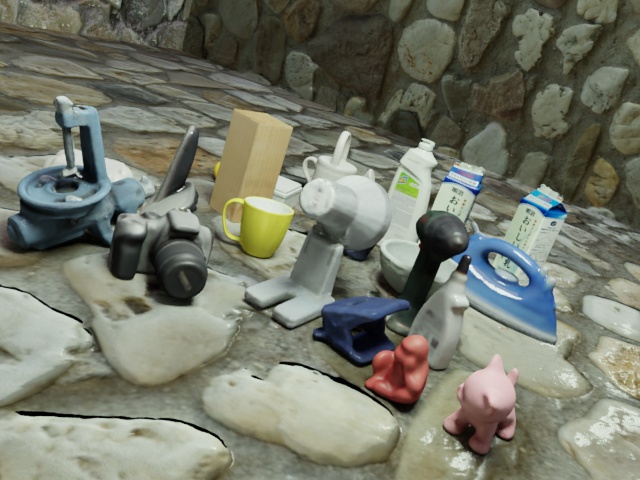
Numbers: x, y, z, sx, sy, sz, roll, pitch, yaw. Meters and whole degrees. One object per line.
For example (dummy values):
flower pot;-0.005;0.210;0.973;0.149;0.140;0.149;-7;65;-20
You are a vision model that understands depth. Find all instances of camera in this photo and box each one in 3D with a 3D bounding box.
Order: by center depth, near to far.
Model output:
camera;-0.216;0.016;0.812;0.143;0.101;0.136;8;22;-26

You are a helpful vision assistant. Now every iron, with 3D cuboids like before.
iron;0.367;0.076;1.111;0.257;0.141;0.119;32;24;33

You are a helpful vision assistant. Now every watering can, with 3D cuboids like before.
watering can;0.046;-0.167;1.386;0.173;0.194;0.101;15;20;-11

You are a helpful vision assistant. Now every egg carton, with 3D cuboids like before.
egg carton;-0.410;-0.109;1.016;0.150;0.069;0.107;15;20;-10

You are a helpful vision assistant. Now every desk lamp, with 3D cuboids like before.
desk lamp;0.008;0.003;0.879;0.117;0.213;0.204;28;22;24

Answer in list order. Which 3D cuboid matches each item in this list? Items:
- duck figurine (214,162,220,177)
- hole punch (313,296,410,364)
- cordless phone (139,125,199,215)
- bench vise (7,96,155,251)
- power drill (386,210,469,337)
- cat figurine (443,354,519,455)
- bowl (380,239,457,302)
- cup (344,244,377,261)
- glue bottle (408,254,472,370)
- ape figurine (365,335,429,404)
duck figurine;-0.192;-0.171;1.346;0.105;0.086;0.077;14;20;-13
hole punch;0.059;0.111;0.822;0.100;0.091;0.109;31;23;31
cordless phone;-0.243;-0.095;0.956;0.094;0.185;0.147;12;21;-18
bench vise;-0.338;-0.099;0.831;0.121;0.220;0.208;24;21;15
power drill;0.174;0.048;0.915;0.075;0.208;0.229;18;20;-2
cat figurine;0.209;0.193;0.700;0.067;0.118;0.128;33;24;34
bowl;0.180;0.066;1.069;0.167;0.075;0.167;16;20;-6
cup;0.070;-0.011;1.144;0.118;0.095;0.091;11;21;-21
glue bottle;0.185;0.100;0.841;0.037;0.173;0.078;5;24;-33
ape figurine;0.109;0.161;0.732;0.076;0.092;0.077;10;22;-23
